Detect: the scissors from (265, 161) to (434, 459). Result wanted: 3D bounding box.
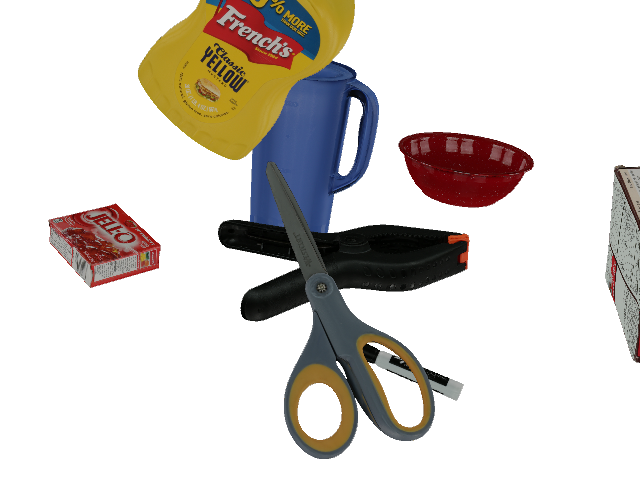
[{"bbox_3d":[-0.011,0.047,0.650,0.096,0.202,0.016,-34,-21,-13],"label":"scissors"}]

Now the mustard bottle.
[{"bbox_3d":[-0.034,-0.140,0.682,0.192,0.096,0.058,-43,7,39],"label":"mustard bottle"}]

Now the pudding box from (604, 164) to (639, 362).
[{"bbox_3d":[0.215,0.012,0.694,0.039,0.090,0.113,-1,28,4],"label":"pudding box"}]

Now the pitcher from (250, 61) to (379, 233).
[{"bbox_3d":[-0.021,-0.116,1.418,0.144,0.243,0.149,-3,24,-22],"label":"pitcher"}]

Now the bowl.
[{"bbox_3d":[0.170,-0.081,1.276,0.162,0.055,0.162,5,22,-2],"label":"bowl"}]

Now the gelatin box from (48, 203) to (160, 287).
[{"bbox_3d":[-0.205,0.003,1.008,0.073,0.030,0.089,-16,39,-34],"label":"gelatin box"}]

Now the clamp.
[{"bbox_3d":[0.018,0.012,0.883,0.209,0.036,0.165,-7,24,-17],"label":"clamp"}]

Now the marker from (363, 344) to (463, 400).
[{"bbox_3d":[0.089,0.134,1.109,0.121,0.020,0.020,22,4,11],"label":"marker"}]
